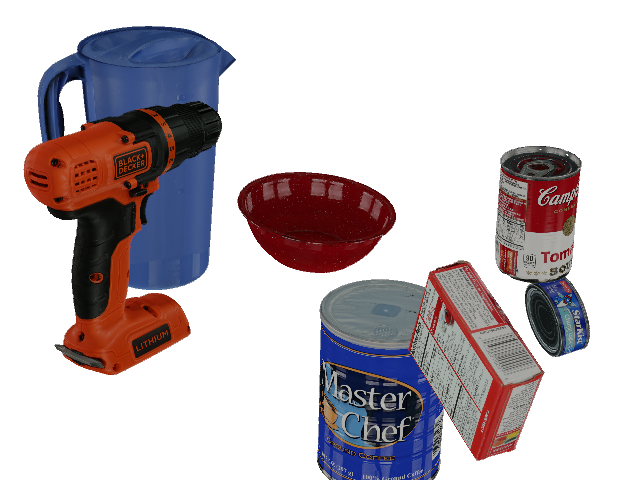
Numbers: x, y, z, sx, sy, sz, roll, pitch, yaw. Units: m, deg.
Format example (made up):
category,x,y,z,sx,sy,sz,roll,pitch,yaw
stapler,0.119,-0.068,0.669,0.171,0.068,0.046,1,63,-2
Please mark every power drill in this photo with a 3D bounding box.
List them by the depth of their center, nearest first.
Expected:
category,x,y,z,sx,sy,sz,roll,pitch,yaw
power drill,-0.140,-0.006,0.813,0.057,0.188,0.184,15,26,34

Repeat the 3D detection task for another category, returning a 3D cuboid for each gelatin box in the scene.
category,x,y,z,sx,sy,sz,roll,pitch,yaw
gelatin box,0.087,0.068,0.610,0.030,0.073,0.089,-14,49,-19

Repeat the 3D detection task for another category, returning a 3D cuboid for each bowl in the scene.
category,x,y,z,sx,sy,sz,roll,pitch,yaw
bowl,-0.006,-0.013,1.090,0.162,0.055,0.162,6,28,-3

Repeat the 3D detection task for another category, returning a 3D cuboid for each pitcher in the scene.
category,x,y,z,sx,sy,sz,roll,pitch,yaw
pitcher,-0.172,-0.077,1.033,0.149,0.243,0.144,10,27,14

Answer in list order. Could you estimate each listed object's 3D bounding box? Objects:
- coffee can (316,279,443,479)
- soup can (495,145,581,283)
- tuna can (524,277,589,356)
category,x,y,z,sx,sy,sz,roll,pitch,yaw
coffee can,0.049,0.116,0.849,0.103,0.140,0.103,1,24,-1
soup can,0.188,-0.022,0.928,0.068,0.102,0.068,-2,27,1
tuna can,0.255,0.082,1.157,0.033,0.086,0.086,-17,3,-11
